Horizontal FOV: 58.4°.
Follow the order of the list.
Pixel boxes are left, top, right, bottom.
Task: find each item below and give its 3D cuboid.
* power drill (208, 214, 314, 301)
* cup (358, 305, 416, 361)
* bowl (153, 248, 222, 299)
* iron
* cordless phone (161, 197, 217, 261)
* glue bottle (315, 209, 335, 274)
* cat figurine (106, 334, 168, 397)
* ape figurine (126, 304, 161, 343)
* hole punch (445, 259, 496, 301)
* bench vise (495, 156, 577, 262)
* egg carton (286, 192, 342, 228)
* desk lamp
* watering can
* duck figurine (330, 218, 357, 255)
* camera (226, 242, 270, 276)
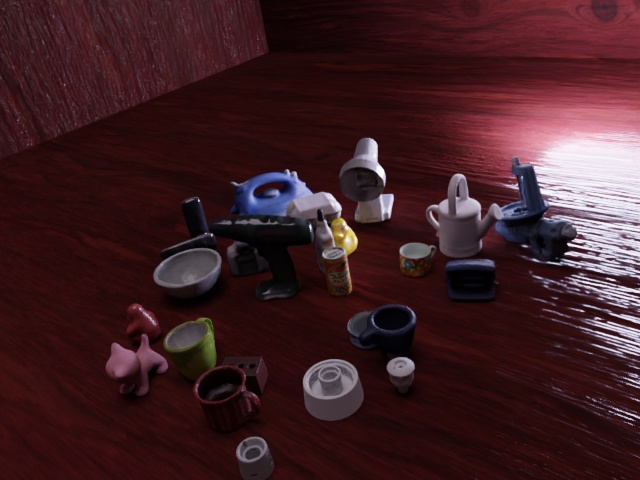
[{"bbox_3d":[-0.122,0.033,1.305,0.229,0.209,0.075,-9,30,3],"label":"power drill"},{"bbox_3d":[0.128,0.189,1.074,0.118,0.095,0.091,-24,32,-22],"label":"cup"},{"bbox_3d":[-0.314,0.093,1.397,0.167,0.075,0.167,-8,30,5],"label":"bowl"},{"bbox_3d":[-0.137,-0.139,1.673,0.259,0.142,0.118,-20,31,-17],"label":"iron"},{"bbox_3d":[-0.351,-0.016,1.485,0.148,0.185,0.093,-23,32,-21],"label":"cordless phone"},{"bbox_3d":[0.012,0.005,1.347,0.037,0.173,0.078,-19,31,-15],"label":"glue bottle"},{"bbox_3d":[-0.366,0.240,1.116,0.067,0.118,0.128,2,32,20],"label":"cat figurine"},{"bbox_3d":[-0.394,0.178,1.257,0.075,0.092,0.078,16,39,38],"label":"ape figurine"},{"bbox_3d":[0.319,0.068,1.225,0.108,0.091,0.101,-1,31,15],"label":"hole punch"},{"bbox_3d":[0.490,-0.075,1.290,0.206,0.220,0.122,17,40,39],"label":"bench vise"},{"bbox_3d":[-0.019,-0.080,1.608,0.150,0.069,0.107,-16,30,-11],"label":"egg carton"},{"bbox_3d":[0.127,-0.153,1.543,0.117,0.214,0.203,-2,31,14],"label":"desk lamp"},{"bbox_3d":[0.334,-0.063,1.343,0.172,0.194,0.101,-2,31,14],"label":"watering can"},{"bbox_3d":[0.053,-0.016,1.459,0.077,0.086,0.105,0,32,18],"label":"duck figurine"},{"bbox_3d":[-0.168,0.010,1.468,0.143,0.101,0.136,-11,30,-2],"label":"camera"}]
